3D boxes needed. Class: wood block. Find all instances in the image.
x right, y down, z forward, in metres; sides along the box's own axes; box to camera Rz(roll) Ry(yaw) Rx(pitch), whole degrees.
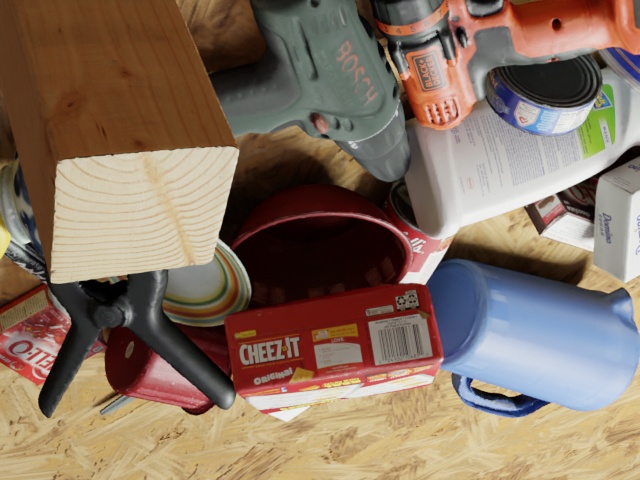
[{"bbox_3d":[-0.122,-0.088,0.585,0.090,0.206,0.091,-7,141,-23],"label":"wood block"}]

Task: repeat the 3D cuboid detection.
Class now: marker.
[{"bbox_3d":[-0.222,0.017,0.827,0.020,0.020,0.121,-30,145,8],"label":"marker"}]

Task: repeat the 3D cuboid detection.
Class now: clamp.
[{"bbox_3d":[-0.149,0.055,0.830,0.164,0.036,0.210,2,118,3],"label":"clamp"}]

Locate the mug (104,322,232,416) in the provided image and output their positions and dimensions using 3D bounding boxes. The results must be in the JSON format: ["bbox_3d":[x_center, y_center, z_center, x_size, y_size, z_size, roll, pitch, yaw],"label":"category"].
[{"bbox_3d":[-0.141,0.102,0.938,0.081,0.093,0.117,19,163,-38],"label":"mug"}]

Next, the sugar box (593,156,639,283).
[{"bbox_3d":[0.314,-0.041,0.926,0.176,0.048,0.093,-22,127,-23],"label":"sugar box"}]

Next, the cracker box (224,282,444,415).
[{"bbox_3d":[0.014,0.097,0.917,0.164,0.072,0.213,-10,167,1],"label":"cracker box"}]

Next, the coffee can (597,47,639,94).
[{"bbox_3d":[0.288,-0.177,0.799,0.102,0.103,0.140,9,133,-38],"label":"coffee can"}]

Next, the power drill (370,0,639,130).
[{"bbox_3d":[0.129,-0.165,0.708,0.188,0.057,0.184,-12,140,13],"label":"power drill"}]

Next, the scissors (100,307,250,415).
[{"bbox_3d":[-0.113,0.120,1.028,0.202,0.016,0.096,-40,142,22],"label":"scissors"}]

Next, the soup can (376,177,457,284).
[{"bbox_3d":[0.075,0.003,0.939,0.068,0.068,0.102,-3,140,-27],"label":"soup can"}]

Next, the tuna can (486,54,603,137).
[{"bbox_3d":[0.170,-0.120,0.819,0.086,0.086,0.034,-10,144,-19],"label":"tuna can"}]

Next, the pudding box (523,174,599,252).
[{"bbox_3d":[0.223,-0.036,0.955,0.113,0.090,0.039,11,133,-39],"label":"pudding box"}]

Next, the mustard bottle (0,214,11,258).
[{"bbox_3d":[-0.262,-0.006,0.734,0.096,0.058,0.192,16,132,-11],"label":"mustard bottle"}]

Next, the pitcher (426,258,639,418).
[{"bbox_3d":[0.200,0.103,1.093,0.242,0.149,0.145,16,166,-39],"label":"pitcher"}]

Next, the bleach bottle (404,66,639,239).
[{"bbox_3d":[0.194,-0.081,0.876,0.250,0.102,0.068,-15,-176,-14],"label":"bleach bottle"}]

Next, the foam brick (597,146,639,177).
[{"bbox_3d":[0.291,-0.084,0.968,0.078,0.051,0.053,-9,141,-21],"label":"foam brick"}]

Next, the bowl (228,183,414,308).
[{"bbox_3d":[-0.006,0.001,0.883,0.162,0.055,0.162,-4,148,-3],"label":"bowl"}]

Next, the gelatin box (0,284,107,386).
[{"bbox_3d":[-0.233,0.081,0.895,0.073,0.030,0.089,-28,144,6],"label":"gelatin box"}]
